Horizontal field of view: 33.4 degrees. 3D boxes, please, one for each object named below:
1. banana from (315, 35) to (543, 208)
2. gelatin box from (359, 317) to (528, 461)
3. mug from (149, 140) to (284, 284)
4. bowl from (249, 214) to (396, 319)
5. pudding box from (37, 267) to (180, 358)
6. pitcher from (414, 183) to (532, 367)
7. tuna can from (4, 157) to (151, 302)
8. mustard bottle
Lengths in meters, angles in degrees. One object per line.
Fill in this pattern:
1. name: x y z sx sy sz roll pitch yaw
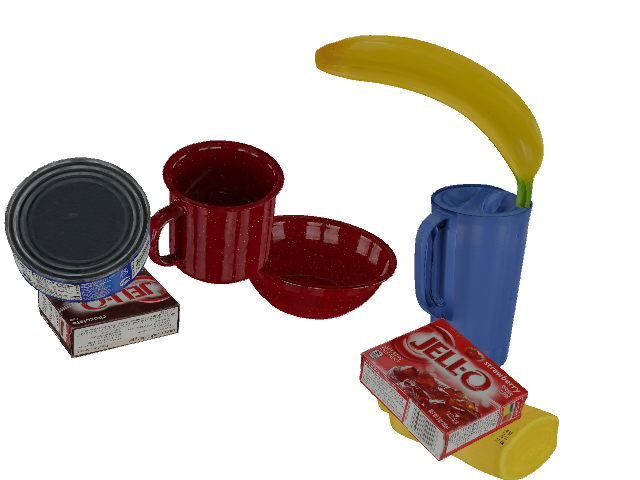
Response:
1. banana: 0.093 -0.104 0.784 0.198 0.069 0.037 35 3 -2
2. gelatin box: 0.080 0.096 0.712 0.073 0.030 0.089 -19 43 -30
3. mug: -0.087 -0.015 0.834 0.117 0.081 0.093 -29 51 -36
4. bowl: -0.008 0.032 1.053 0.162 0.055 0.162 7 25 -4
5. pudding box: -0.205 0.066 1.033 0.113 0.039 0.090 -14 31 -30
6. pitcher: 0.201 0.054 1.444 0.149 0.243 0.145 4 21 6
7. tuna can: -0.146 -0.006 0.650 0.086 0.086 0.034 0 -29 -7
8. mustard bottle: 0.124 0.168 1.027 0.192 0.058 0.096 16 24 41
